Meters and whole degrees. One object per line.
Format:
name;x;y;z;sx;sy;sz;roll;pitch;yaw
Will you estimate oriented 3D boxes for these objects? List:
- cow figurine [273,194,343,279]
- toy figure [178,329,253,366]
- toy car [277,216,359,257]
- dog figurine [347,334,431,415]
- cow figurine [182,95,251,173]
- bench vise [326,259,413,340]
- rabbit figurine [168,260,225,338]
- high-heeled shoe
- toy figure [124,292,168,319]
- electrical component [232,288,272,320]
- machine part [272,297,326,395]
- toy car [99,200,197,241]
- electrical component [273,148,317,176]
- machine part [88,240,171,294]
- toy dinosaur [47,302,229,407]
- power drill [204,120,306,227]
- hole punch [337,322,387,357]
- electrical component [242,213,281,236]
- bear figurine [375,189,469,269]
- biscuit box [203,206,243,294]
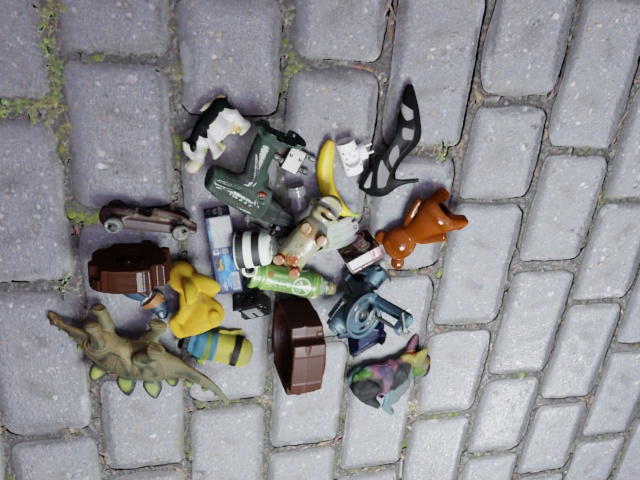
cow figurine;-0.019;-0.018;1.199;0.085;0.127;0.195;36;104;-10
toy figure;-0.255;0.267;1.328;0.180;0.089;0.082;17;117;-24
toy car;-0.003;-0.004;1.284;0.202;0.056;0.073;-19;118;-5
dog figurine;0.204;0.356;1.486;0.191;0.109;0.219;31;100;-22
cow figurine;-0.234;-0.218;1.115;0.167;0.068;0.098;-41;112;3
bench vise;0.136;0.156;1.283;0.223;0.241;0.128;-41;132;-21
rabbit figurine;-0.296;0.126;1.221;0.122;0.162;0.173;-25;93;-28
high-heeled shoe;0.156;-0.224;1.232;0.145;0.086;0.248;0;99;19
toy figure;-0.404;0.126;1.236;0.058;0.064;0.154;-42;118;6
electrical component;-0.157;0.161;1.297;0.075;0.048;0.119;-12;150;9
machine part;-0.053;0.256;1.312;0.087;0.202;0.200;-2;115;-17
toy car;-0.365;-0.045;1.150;0.202;0.089;0.053;6;116;-16
electrical component;-0.059;-0.183;1.204;0.094;0.021;0.063;23;107;-22
machine part;-0.405;0.056;1.146;0.179;0.179;0.056;-2;113;-14
toy dinosaur;-0.417;0.278;1.261;0.471;0.105;0.198;24;126;-6
power drill;-0.112;-0.139;1.139;0.232;0.086;0.207;19;122;-30
hole punch;0.100;0.218;1.380;0.116;0.142;0.092;-33;115;15
electrical component;-0.128;-0.051;1.235;0.102;0.045;0.078;35;104;-26
bear figurine;0.244;-0.023;1.321;0.132;0.120;0.196;-20;161;-52
biscuit box;-0.222;0.025;1.237;0.059;0.063;0.202;-10;117;-11
